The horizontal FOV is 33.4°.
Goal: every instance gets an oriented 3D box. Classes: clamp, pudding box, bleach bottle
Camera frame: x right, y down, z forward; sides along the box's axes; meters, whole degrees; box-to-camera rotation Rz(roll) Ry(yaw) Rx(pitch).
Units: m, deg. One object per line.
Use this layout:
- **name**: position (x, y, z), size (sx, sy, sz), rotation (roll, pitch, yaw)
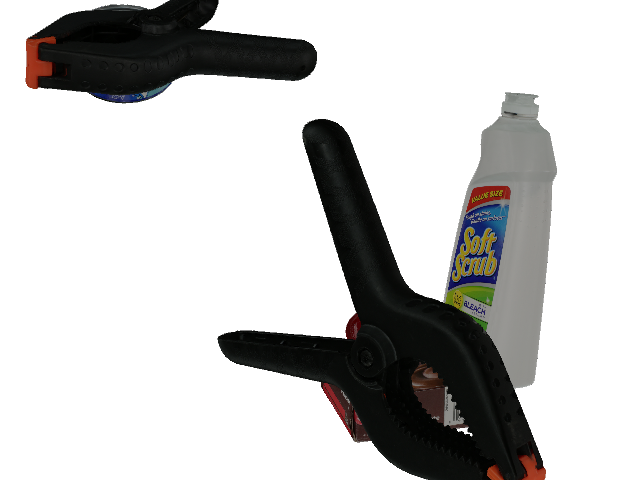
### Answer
- **clamp**: position (0.034, 0.046, 0.551), size (0.036, 0.165, 0.210), rotation (-15, 41, -45)
- **pudding box**: position (0.064, 0.101, 0.758), size (0.113, 0.039, 0.090), rotation (-4, 18, -14)
- **bleach bottle**: position (0.156, -0.003, 0.932), size (0.068, 0.251, 0.103), rotation (-2, 14, -28)
- **clamp**: position (-0.101, -0.123, 0.646), size (0.171, 0.039, 0.120), rotation (-8, 30, -31)

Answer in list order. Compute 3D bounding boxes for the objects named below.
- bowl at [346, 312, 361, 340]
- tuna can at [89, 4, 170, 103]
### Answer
- **bowl**: position (0.104, 0.126, 1.136), size (0.162, 0.055, 0.162), rotation (5, 24, -2)
- **tuna can**: position (-0.158, -0.150, 0.859), size (0.086, 0.086, 0.034), rotation (0, -40, -9)
